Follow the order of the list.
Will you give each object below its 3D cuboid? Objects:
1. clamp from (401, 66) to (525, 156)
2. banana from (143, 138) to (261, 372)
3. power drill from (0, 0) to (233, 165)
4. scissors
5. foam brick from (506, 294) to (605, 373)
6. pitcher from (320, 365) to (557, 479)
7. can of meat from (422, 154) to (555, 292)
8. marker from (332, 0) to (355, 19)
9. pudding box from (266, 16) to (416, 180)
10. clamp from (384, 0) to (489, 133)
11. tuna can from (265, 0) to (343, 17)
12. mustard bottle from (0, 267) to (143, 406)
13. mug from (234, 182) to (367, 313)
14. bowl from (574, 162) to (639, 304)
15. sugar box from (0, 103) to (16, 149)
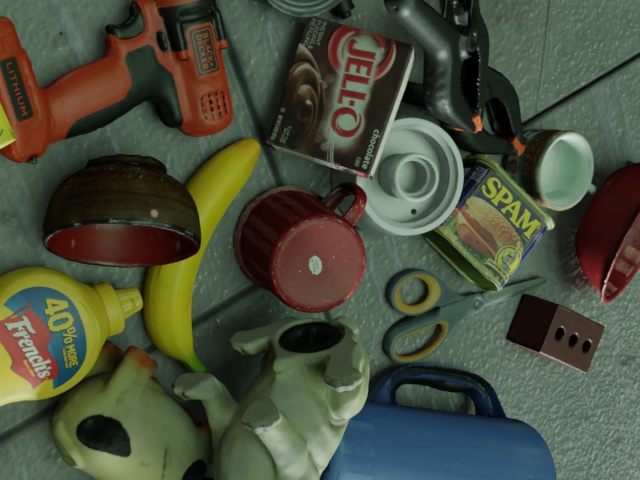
[{"bbox_3d":[0.136,-0.143,0.963,0.171,0.039,0.120,34,86,-37],"label":"clamp"},{"bbox_3d":[-0.100,0.009,0.843,0.069,0.037,0.198,12,94,-51],"label":"banana"},{"bbox_3d":[-0.155,-0.144,0.759,0.187,0.057,0.184,-22,111,-28],"label":"power drill"},{"bbox_3d":[0.136,0.046,1.015,0.201,0.016,0.096,-30,115,-25],"label":"scissors"},{"bbox_3d":[0.236,0.094,1.069,0.078,0.051,0.053,24,87,-35],"label":"foam brick"},{"bbox_3d":[0.081,0.199,0.954,0.242,0.149,0.145,16,107,-31],"label":"pitcher"},{"bbox_3d":[0.150,-0.014,0.979,0.102,0.057,0.084,43,79,-17],"label":"can of meat"},{"bbox_3d":[0.000,-0.236,0.865,0.020,0.020,0.121,-36,117,-23],"label":"marker"},{"bbox_3d":[0.018,-0.115,0.861,0.039,0.090,0.113,18,90,-79],"label":"pudding box"},{"bbox_3d":[0.111,-0.175,0.862,0.164,0.036,0.210,-61,150,-26],"label":"clamp"},{"bbox_3d":[-0.015,-0.220,0.835,0.086,0.034,0.086,-5,111,-15],"label":"tuna can"},{"bbox_3d":[-0.216,0.072,0.763,0.191,0.058,0.096,-20,109,-29],"label":"mustard bottle"},{"bbox_3d":[-0.006,0.001,0.859,0.117,0.082,0.093,-45,115,-4],"label":"mug"},{"bbox_3d":[0.301,-0.019,1.063,0.161,0.055,0.162,-43,152,-30],"label":"bowl"},{"bbox_3d":[-0.257,-0.136,0.672,0.048,0.093,0.176,-34,116,-25],"label":"sugar box"}]
